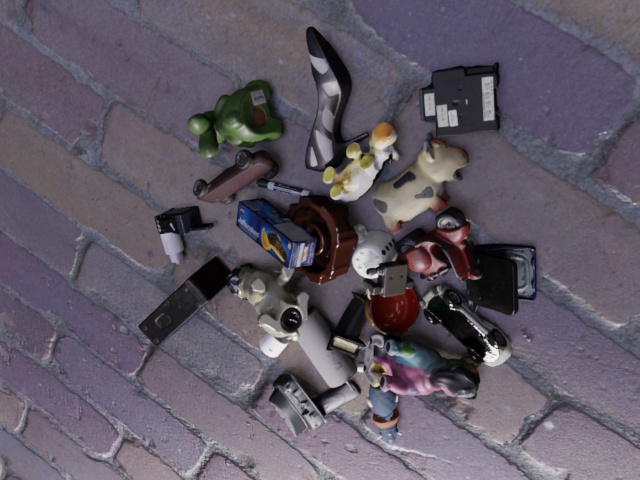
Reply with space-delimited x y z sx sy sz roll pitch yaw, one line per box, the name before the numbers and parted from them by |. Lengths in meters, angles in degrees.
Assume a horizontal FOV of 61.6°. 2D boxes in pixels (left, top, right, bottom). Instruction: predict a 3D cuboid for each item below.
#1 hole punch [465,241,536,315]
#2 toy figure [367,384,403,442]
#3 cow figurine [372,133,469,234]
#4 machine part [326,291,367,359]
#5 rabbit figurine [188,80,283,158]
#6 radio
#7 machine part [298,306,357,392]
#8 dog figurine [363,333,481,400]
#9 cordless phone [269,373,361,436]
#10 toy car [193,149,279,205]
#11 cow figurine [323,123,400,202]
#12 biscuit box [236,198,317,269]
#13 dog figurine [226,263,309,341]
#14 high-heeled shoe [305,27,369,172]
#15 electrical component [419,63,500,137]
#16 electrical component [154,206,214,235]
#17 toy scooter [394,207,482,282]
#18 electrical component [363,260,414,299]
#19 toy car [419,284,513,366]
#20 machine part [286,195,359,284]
hole punch | 0.333 0.065 0.988 0.116 0.092 0.142 15 121 51
toy figure | 0.145 0.375 1.186 0.064 0.058 0.154 1 114 28
cow figurine | 0.182 -0.108 0.979 0.195 0.085 0.127 -30 103 29
machine part | 0.070 0.179 1.130 0.084 0.039 0.138 20 98 -6
rabbit figurine | -0.183 -0.220 1.058 0.170 0.159 0.121 -6 117 39
radio | -0.311 0.145 1.240 0.073 0.131 0.229 47 119 -2
machine part | 0.006 0.233 1.176 0.079 0.079 0.243 -31 94 28
dog figurine | 0.215 0.261 1.090 0.219 0.191 0.108 12 86 -12
cordless phone | -0.011 0.351 1.238 0.184 0.089 0.146 -35 94 17
toy car | -0.177 -0.129 1.103 0.202 0.089 0.053 -25 68 35
cow figurine | 0.092 -0.140 1.001 0.167 0.098 0.068 -43 58 22
biscuit box | -0.093 -0.017 1.083 0.203 0.059 0.062 36 125 41
dog figurine | -0.119 0.132 1.153 0.191 0.121 0.172 -10 92 60
high-heeled shoe | -0.009 -0.250 0.996 0.145 0.086 0.248 -20 107 25
electrical component | 0.239 -0.238 0.919 0.134 0.058 0.114 1 107 22
electrical component | -0.299 -0.043 1.197 0.119 0.075 0.047 -2 109 26
toy scooter | 0.224 0.028 0.988 0.135 0.075 0.184 55 144 2
electrical component | 0.128 0.076 1.015 0.045 0.102 0.078 27 126 59
toy car | 0.285 0.167 1.053 0.202 0.056 0.073 42 125 3
machine part | -0.002 -0.003 1.068 0.180 0.056 0.179 14 108 47
